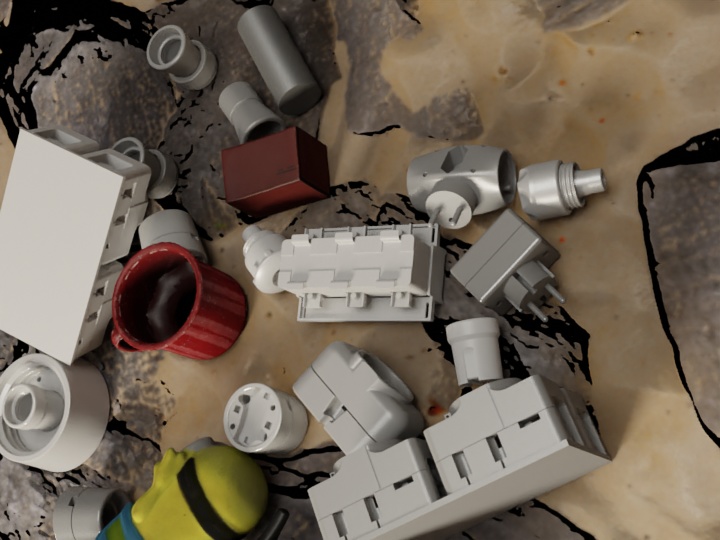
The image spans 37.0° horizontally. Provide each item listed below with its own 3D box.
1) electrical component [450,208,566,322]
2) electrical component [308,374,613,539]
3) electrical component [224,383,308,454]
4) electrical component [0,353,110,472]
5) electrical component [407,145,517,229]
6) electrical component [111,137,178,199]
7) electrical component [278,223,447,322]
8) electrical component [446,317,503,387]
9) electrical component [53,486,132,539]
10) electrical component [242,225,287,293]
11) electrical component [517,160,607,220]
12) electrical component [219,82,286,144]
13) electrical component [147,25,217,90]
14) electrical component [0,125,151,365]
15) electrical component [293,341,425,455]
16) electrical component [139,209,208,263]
[{"bbox_3d":[0.121,0.006,0.804,0.065,0.047,0.076,-48,59,9],"label":"electrical component"},{"bbox_3d":[0.069,0.141,0.759,0.186,0.105,0.060,-30,64,18],"label":"electrical component"},{"bbox_3d":[-0.075,0.123,0.876,0.055,0.047,0.055,-8,72,26],"label":"electrical component"},{"bbox_3d":[-0.291,0.128,0.984,0.108,0.060,0.108,-8,72,26],"label":"electrical component"},{"bbox_3d":[0.075,-0.059,0.838,0.077,0.043,0.079,-2,39,28],"label":"electrical component"},{"bbox_3d":[-0.203,-0.094,1.004,0.045,0.055,0.045,-8,72,26],"label":"electrical component"},{"bbox_3d":[0.000,0.000,0.863,0.121,0.063,0.078,-1,76,28],"label":"electrical component"},{"bbox_3d":[0.088,0.062,0.811,0.040,0.040,0.046,-14,75,25],"label":"electrical component"},{"bbox_3d":[-0.229,0.214,0.930,0.047,0.055,0.055,-6,73,23],"label":"electrical component"},{"bbox_3d":[-0.080,-0.014,0.921,0.048,0.048,0.062,-47,53,9],"label":"electrical component"},{"bbox_3d":[0.153,-0.062,0.809,0.062,0.043,0.043,-10,71,25],"label":"electrical component"},{"bbox_3d":[-0.100,-0.139,0.970,0.044,0.044,0.065,-43,56,11],"label":"electrical component"},{"bbox_3d":[-0.167,-0.199,1.015,0.045,0.055,0.045,-8,72,26],"label":"electrical component"},{"bbox_3d":[-0.266,-0.025,0.971,0.105,0.060,0.186,25,110,12],"label":"electrical component"},{"bbox_3d":[0.002,0.103,0.837,0.059,0.054,0.095,-49,59,8],"label":"electrical component"},{"bbox_3d":[-0.170,-0.022,0.966,0.055,0.055,0.047,-31,60,18],"label":"electrical component"}]
